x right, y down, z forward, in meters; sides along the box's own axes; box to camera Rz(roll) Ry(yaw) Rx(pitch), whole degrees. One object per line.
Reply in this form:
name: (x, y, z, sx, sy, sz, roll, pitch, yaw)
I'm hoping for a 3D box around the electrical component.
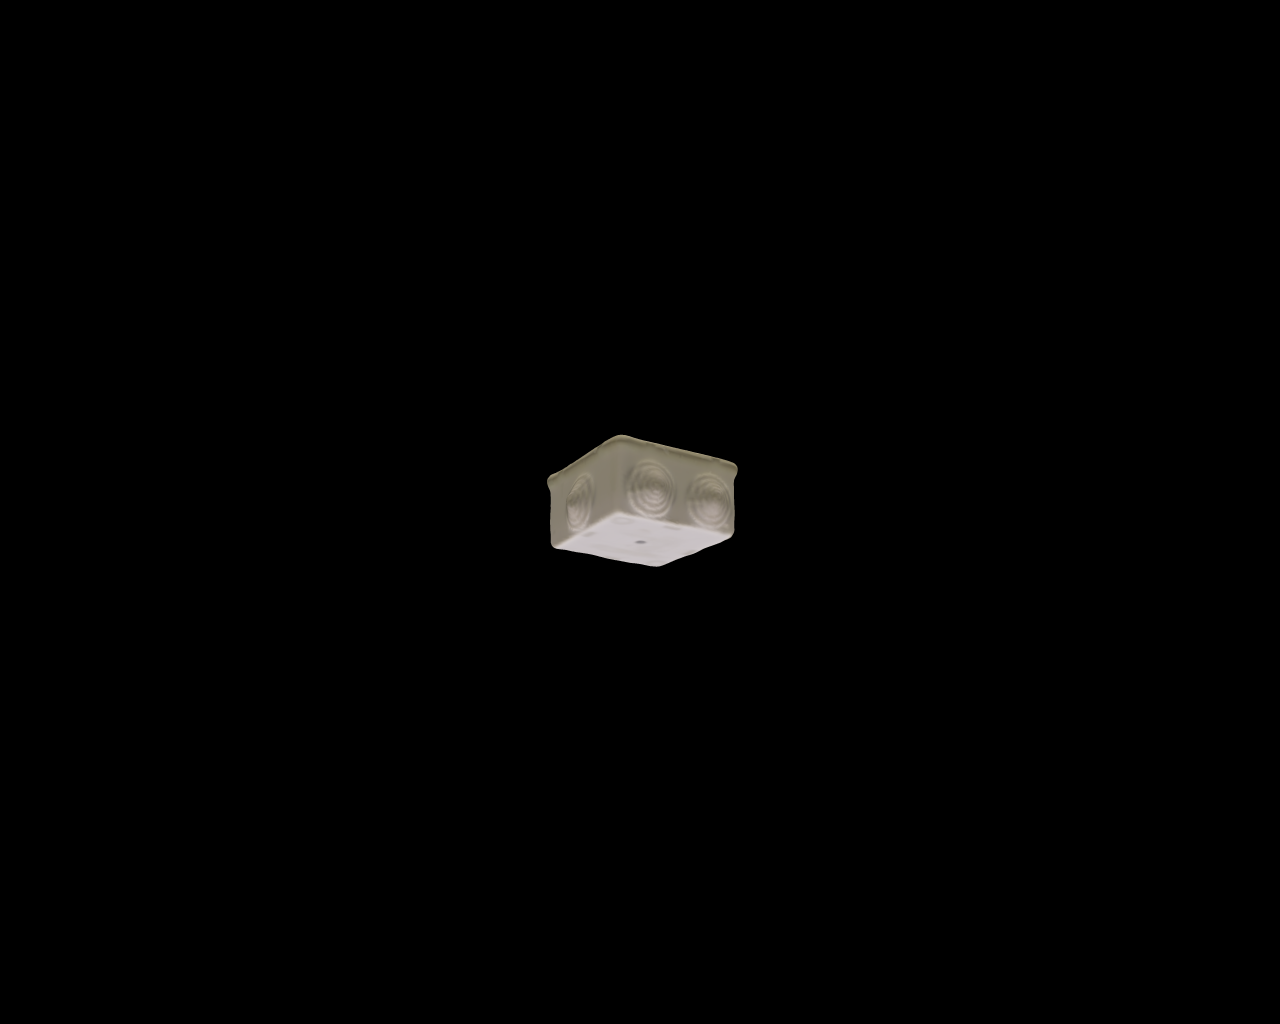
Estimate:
electrical component: (0.001, -0.003, 0.650, 0.100, 0.048, 0.099, 12, -23, -31)
